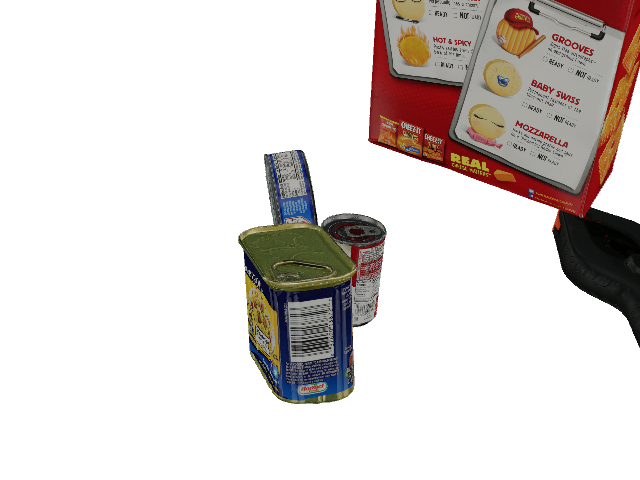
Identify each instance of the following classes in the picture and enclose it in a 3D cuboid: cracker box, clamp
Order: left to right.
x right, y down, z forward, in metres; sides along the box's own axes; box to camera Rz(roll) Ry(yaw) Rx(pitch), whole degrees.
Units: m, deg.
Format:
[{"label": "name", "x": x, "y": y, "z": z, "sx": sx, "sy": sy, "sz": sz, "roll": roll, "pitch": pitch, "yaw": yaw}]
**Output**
[{"label": "cracker box", "x": 0.121, "y": -0.137, "z": 0.680, "sx": 0.164, "sy": 0.214, "sz": 0.072, "roll": 22, "pitch": 46, "yaw": 21}, {"label": "clamp", "x": 0.231, "y": 0.029, "z": 0.727, "sx": 0.120, "sy": 0.039, "sz": 0.172, "roll": -6, "pitch": 44, "yaw": -28}]

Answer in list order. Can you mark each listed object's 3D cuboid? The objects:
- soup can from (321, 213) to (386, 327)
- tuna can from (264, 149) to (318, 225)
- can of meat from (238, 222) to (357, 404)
[{"label": "soup can", "x": 0.031, "y": 0.032, "z": 1.124, "sx": 0.068, "sy": 0.102, "sz": 0.068, "roll": 4, "pitch": 28, "yaw": -2}, {"label": "tuna can", "x": -0.025, "y": -0.034, "z": 0.914, "sx": 0.033, "sy": 0.086, "sz": 0.086, "roll": -9, "pitch": 1, "yaw": -5}, {"label": "can of meat", "x": -0.014, "y": 0.045, "z": 0.674, "sx": 0.057, "sy": 0.084, "sz": 0.102, "roll": -7, "pitch": 21, "yaw": -15}]
